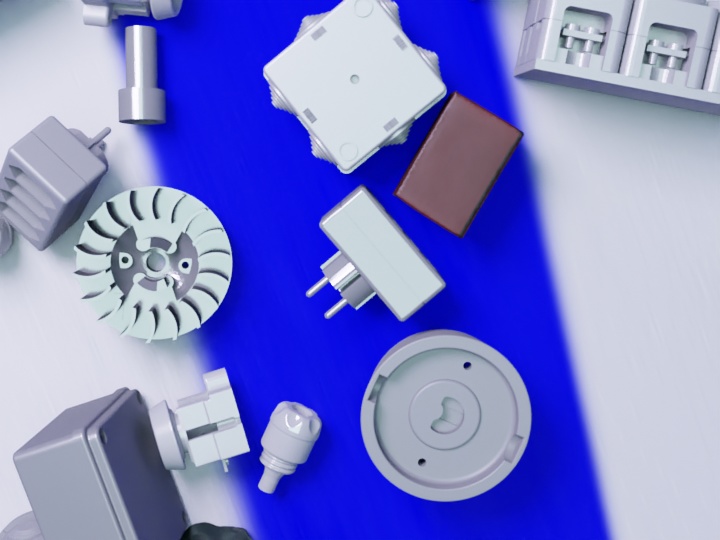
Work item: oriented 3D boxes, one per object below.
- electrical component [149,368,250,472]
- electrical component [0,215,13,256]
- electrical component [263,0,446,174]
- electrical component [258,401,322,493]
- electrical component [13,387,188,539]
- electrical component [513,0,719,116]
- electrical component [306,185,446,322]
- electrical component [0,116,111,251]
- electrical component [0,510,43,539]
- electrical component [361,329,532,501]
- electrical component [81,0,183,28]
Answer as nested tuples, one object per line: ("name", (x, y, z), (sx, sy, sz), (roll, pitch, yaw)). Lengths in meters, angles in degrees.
("electrical component", (-0.108, 0.104, 0.715), (0.055, 0.048, 0.066), (-17, 97, -10))
("electrical component", (-0.248, -0.021, 0.692), (0.035, 0.061, 0.035), (0, 97, 0))
("electrical component", (-0.003, -0.121, 0.686), (0.100, 0.048, 0.099), (-39, 96, 5))
("electrical component", (-0.051, 0.121, 0.724), (0.035, 0.035, 0.061), (24, 99, -3))
("electrical component", (-0.163, 0.143, 0.690), (0.056, 0.108, 0.108), (-18, 97, 5))
("electrical component", (0.180, -0.138, 0.664), (0.150, 0.089, 0.061), (11, 97, -1))
("electrical component", (0.000, 0.000, 0.702), (0.076, 0.047, 0.083), (-40, 96, 4))
("electrical component", (-0.187, -0.065, 0.686), (0.047, 0.083, 0.075), (44, 57, -5))
("electrical component", (-0.215, 0.206, 0.726), (0.080, 0.051, 0.080), (0, 97, 0))
("electrical component", (0.054, 0.090, 0.707), (0.108, 0.060, 0.108), (0, 97, 0))
("electrical component", (-0.142, -0.184, 0.679), (0.055, 0.048, 0.066), (6, 85, 1))
